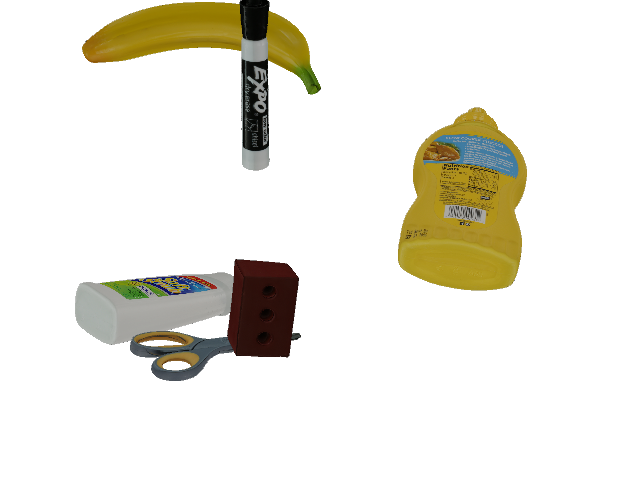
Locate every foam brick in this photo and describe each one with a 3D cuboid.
[{"bbox_3d":[-0.054,0.062,0.983,0.053,0.078,0.051,3,13,-14],"label":"foam brick"}]

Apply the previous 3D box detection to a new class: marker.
[{"bbox_3d":[-0.043,-0.102,0.694,0.020,0.121,0.020,1,33,-1],"label":"marker"}]

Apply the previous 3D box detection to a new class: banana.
[{"bbox_3d":[-0.093,-0.167,0.879,0.198,0.069,0.037,7,-35,2],"label":"banana"}]

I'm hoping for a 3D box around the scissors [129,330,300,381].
[{"bbox_3d":[-0.110,0.127,1.190,0.201,0.016,0.096,3,26,-16],"label":"scissors"}]

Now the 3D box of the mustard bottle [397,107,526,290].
[{"bbox_3d":[0.124,-0.047,0.900,0.096,0.191,0.058,8,-43,7],"label":"mustard bottle"}]

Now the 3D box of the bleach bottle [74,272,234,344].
[{"bbox_3d":[-0.205,0.081,1.476,0.250,0.068,0.103,-10,26,-43],"label":"bleach bottle"}]
